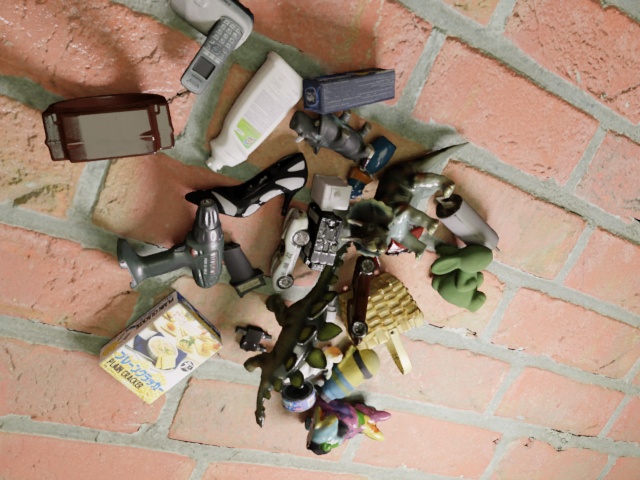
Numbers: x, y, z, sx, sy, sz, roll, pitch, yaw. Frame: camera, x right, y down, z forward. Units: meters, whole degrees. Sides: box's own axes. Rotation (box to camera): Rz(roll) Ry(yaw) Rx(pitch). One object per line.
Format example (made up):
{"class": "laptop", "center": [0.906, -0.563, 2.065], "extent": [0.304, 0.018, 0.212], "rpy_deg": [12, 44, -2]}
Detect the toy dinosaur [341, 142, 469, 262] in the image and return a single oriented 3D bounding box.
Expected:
{"class": "toy dinosaur", "center": [0.185, -0.097, 1.190], "extent": [0.192, 0.405, 0.131], "rpy_deg": [25, 149, 7]}

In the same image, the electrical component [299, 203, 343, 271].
{"class": "electrical component", "center": [-0.002, -0.004, 1.184], "extent": [0.058, 0.115, 0.134], "rpy_deg": [10, 109, -18]}

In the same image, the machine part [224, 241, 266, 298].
{"class": "machine part", "center": [-0.177, 0.062, 1.195], "extent": [0.084, 0.039, 0.138], "rpy_deg": [-25, 120, 1]}

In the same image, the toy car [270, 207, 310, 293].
{"class": "toy car", "center": [-0.070, 0.025, 1.180], "extent": [0.056, 0.074, 0.201], "rpy_deg": [13, 118, -16]}

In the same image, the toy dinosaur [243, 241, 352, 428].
{"class": "toy dinosaur", "center": [-0.039, 0.194, 1.207], "extent": [0.105, 0.199, 0.471], "rpy_deg": [30, 76, -36]}

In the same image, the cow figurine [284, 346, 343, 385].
{"class": "cow figurine", "center": [-0.027, 0.317, 1.339], "extent": [0.167, 0.068, 0.098], "rpy_deg": [-2, 118, -15]}

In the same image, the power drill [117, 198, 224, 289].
{"class": "power drill", "center": [-0.296, 0.016, 1.085], "extent": [0.207, 0.086, 0.231], "rpy_deg": [-15, 139, -13]}

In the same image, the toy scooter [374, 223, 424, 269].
{"class": "toy scooter", "center": [0.160, 0.007, 1.269], "extent": [0.184, 0.075, 0.135], "rpy_deg": [-9, 115, -12]}

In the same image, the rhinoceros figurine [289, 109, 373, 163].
{"class": "rhinoceros figurine", "center": [0.025, -0.220, 1.113], "extent": [0.190, 0.112, 0.073], "rpy_deg": [16, 65, -39]}

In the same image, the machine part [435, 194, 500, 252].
{"class": "machine part", "center": [0.363, -0.036, 1.322], "extent": [0.243, 0.079, 0.079], "rpy_deg": [37, 96, -28]}

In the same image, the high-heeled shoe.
{"class": "high-heeled shoe", "center": [-0.143, -0.124, 1.104], "extent": [0.249, 0.086, 0.145], "rpy_deg": [5, 108, -27]}

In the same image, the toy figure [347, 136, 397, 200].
{"class": "toy figure", "center": [0.107, -0.157, 1.190], "extent": [0.064, 0.058, 0.154], "rpy_deg": [34, 103, -22]}

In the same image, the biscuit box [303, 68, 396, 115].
{"class": "biscuit box", "center": [0.061, -0.301, 1.074], "extent": [0.203, 0.059, 0.062], "rpy_deg": [-21, 121, -34]}

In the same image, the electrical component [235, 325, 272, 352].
{"class": "electrical component", "center": [-0.164, 0.237, 1.282], "extent": [0.094, 0.021, 0.063], "rpy_deg": [19, 105, -26]}

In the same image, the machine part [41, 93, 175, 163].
{"class": "machine part", "center": [-0.359, -0.198, 0.923], "extent": [0.201, 0.201, 0.087], "rpy_deg": [-8, 112, -16]}

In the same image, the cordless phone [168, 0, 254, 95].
{"class": "cordless phone", "center": [-0.222, -0.370, 0.969], "extent": [0.146, 0.089, 0.184], "rpy_deg": [31, 104, -28]}

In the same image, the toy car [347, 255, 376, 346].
{"class": "toy car", "center": [0.087, 0.131, 1.191], "extent": [0.053, 0.089, 0.202], "rpy_deg": [10, 79, -3]}

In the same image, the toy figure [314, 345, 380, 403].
{"class": "toy figure", "center": [0.074, 0.345, 1.373], "extent": [0.180, 0.089, 0.082], "rpy_deg": [-41, 154, -4]}

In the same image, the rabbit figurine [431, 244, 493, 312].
{"class": "rabbit figurine", "center": [0.358, 0.068, 1.336], "extent": [0.159, 0.121, 0.170], "rpy_deg": [22, 131, 5]}

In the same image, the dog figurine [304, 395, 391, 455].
{"class": "dog figurine", "center": [0.076, 0.482, 1.391], "extent": [0.219, 0.192, 0.108], "rpy_deg": [10, 103, -7]}
